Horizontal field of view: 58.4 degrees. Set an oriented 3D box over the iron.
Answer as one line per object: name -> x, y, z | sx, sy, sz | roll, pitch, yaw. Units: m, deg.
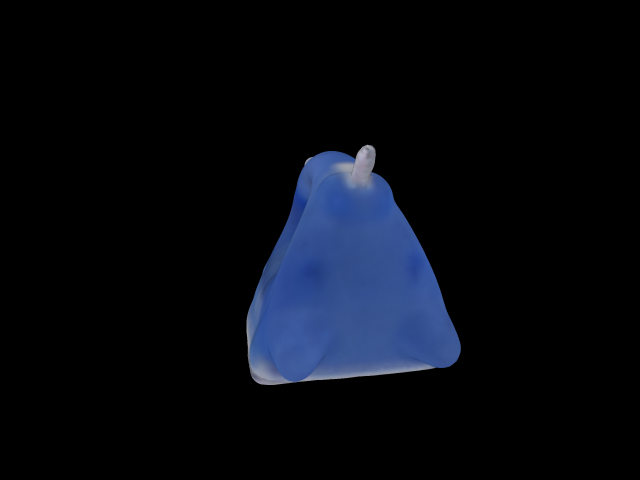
iron -> 0.004, 0.001, 0.400 | 0.119, 0.141, 0.258 | -2, 12, -11
